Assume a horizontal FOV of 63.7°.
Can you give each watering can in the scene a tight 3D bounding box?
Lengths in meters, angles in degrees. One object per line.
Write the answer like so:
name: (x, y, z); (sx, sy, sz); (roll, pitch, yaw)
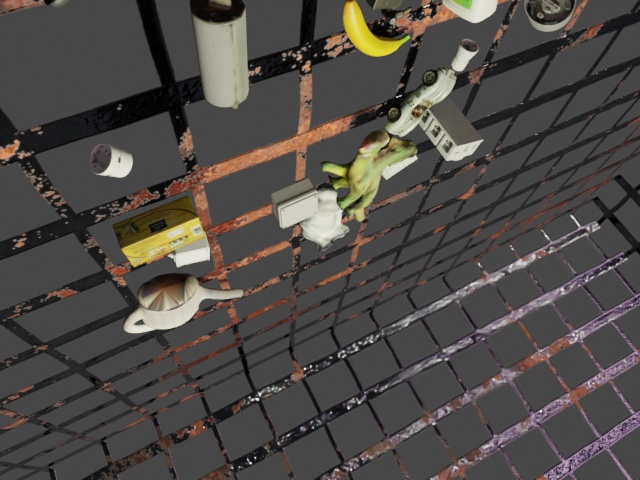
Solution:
watering can: (-0.370, 0.161, 1.419); (0.350, 0.105, 0.219); (-20, 156, -23)

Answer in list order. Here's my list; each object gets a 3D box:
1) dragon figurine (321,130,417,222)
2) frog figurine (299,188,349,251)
dragon figurine: (0.146, -0.165, 1.317); (0.242, 0.124, 0.406); (-29, 160, 9)
frog figurine: (0.004, -0.072, 1.427); (0.138, 0.124, 0.156); (-24, 120, -13)
